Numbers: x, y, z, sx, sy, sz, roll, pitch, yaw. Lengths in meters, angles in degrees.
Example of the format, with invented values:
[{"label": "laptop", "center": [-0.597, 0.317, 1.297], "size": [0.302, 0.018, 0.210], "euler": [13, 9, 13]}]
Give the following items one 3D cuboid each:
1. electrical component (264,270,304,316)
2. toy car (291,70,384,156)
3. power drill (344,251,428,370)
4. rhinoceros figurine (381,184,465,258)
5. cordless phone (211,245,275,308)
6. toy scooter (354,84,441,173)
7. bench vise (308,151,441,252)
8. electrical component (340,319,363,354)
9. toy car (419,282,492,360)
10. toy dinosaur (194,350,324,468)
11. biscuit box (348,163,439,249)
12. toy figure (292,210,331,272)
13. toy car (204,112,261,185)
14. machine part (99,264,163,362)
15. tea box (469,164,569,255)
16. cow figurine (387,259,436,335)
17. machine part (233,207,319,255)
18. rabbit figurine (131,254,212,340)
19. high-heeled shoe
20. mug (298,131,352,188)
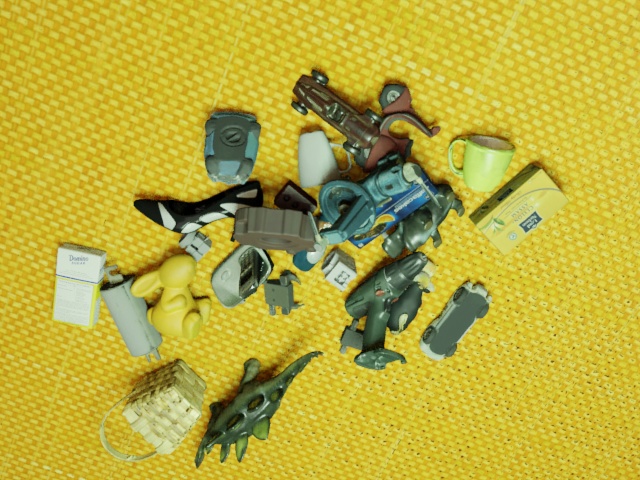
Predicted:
[{"label": "electrical component", "center": [-0.080, 0.118, 1.184], "size": [0.078, 0.045, 0.102], "euler": [2, 108, 30]}, {"label": "toy car", "center": [0.028, -0.245, 1.026], "size": [0.202, 0.053, 0.089], "euler": [40, 108, 12]}, {"label": "power drill", "center": [0.131, 0.147, 1.085], "size": [0.086, 0.207, 0.232], "euler": [19, 146, -30]}, {"label": "rhinoceros figurine", "center": [0.204, -0.039, 1.096], "size": [0.190, 0.112, 0.073], "euler": [-47, 131, 1]}, {"label": "cordless phone", "center": [-0.162, 0.093, 1.100], "size": [0.146, 0.184, 0.088], "euler": [-42, 108, 12]}, {"label": "toy scooter", "center": [0.156, -0.202, 1.055], "size": [0.135, 0.075, 0.183], "euler": [23, 104, -3]}, {"label": "bench vise", "center": [0.073, -0.061, 0.972], "size": [0.224, 0.240, 0.128], "euler": [-5, 122, 41]}, {"label": "electrical component", "center": [0.082, 0.225, 1.228], "size": [0.063, 0.021, 0.094], "euler": [21, 107, -7]}, {"label": "toy car", "center": [0.300, 0.181, 1.197], "size": [0.073, 0.056, 0.201], "euler": [33, 105, -3]}, {"label": "toy dinosaur", "center": [-0.147, 0.367, 1.186], "size": [0.105, 0.199, 0.471], "euler": [36, 107, -14]}, {"label": "biscuit box", "center": [0.135, -0.067, 1.079], "size": [0.203, 0.059, 0.062], "euler": [-37, 141, 15]}, {"label": "toy figure", "center": [-0.002, -0.004, 1.134], "size": [0.058, 0.064, 0.154], "euler": [42, 110, 25]}, {"label": "toy car", "center": [-0.171, -0.165, 1.051], "size": [0.109, 0.161, 0.102], "euler": [1, 153, -6]}, {"label": "machine part", "center": [-0.415, 0.166, 1.182], "size": [0.079, 0.079, 0.243], "euler": [-18, 109, 6]}, {"label": "tea box", "center": [0.406, -0.063, 1.106], "size": [0.098, 0.068, 0.169], "euler": [42, 103, -12]}, {"label": "cow figurine", "center": [0.193, 0.121, 1.153], "size": [0.068, 0.098, 0.167], "euler": [27, 108, -4]}, {"label": "machine part", "center": [-0.084, -0.017, 1.041], "size": [0.179, 0.179, 0.056], "euler": [6, 77, -2]}, {"label": "rabbit figurine", "center": [-0.309, 0.105, 1.147], "size": [0.163, 0.122, 0.173], "euler": [15, 113, 12]}, {"label": "high-heeled shoe", "center": [-0.245, -0.085, 1.095], "size": [0.249, 0.086, 0.145], "euler": [18, 107, -12]}, {"label": "mug", "center": [0.004, -0.164, 1.067], "size": [0.110, 0.081, 0.107], "euler": [-11, 100, 11]}]
